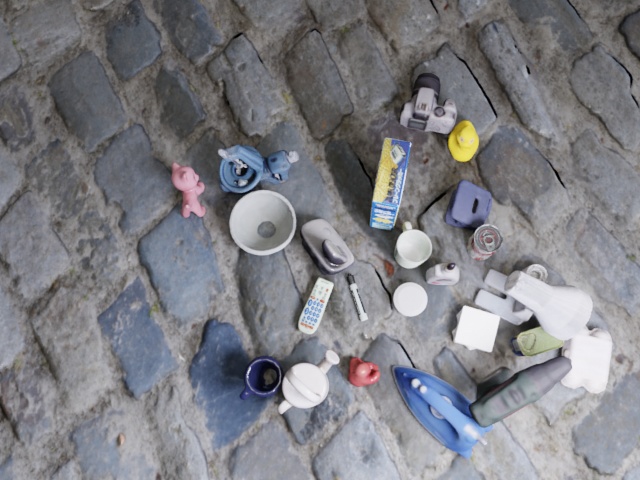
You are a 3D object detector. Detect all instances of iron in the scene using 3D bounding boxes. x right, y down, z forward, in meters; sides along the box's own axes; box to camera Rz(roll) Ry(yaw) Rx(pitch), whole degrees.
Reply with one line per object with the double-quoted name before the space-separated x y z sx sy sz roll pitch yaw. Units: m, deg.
"iron" 0.266 0.371 1.285 0.258 0.141 0.119 39 81 11

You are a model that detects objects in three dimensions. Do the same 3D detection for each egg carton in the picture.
"egg carton" 0.614 0.274 1.329 0.107 0.069 0.150 11 77 6

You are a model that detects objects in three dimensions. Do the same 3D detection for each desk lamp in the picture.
"desk lamp" 0.476 0.138 1.294 0.203 0.213 0.118 26 79 9

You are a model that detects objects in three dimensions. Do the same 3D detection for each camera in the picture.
"camera" 0.287 -0.361 1.482 0.143 0.101 0.137 12 77 6

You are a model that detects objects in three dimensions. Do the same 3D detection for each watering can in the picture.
"watering can" -0.030 0.319 1.285 0.101 0.194 0.173 22 78 8

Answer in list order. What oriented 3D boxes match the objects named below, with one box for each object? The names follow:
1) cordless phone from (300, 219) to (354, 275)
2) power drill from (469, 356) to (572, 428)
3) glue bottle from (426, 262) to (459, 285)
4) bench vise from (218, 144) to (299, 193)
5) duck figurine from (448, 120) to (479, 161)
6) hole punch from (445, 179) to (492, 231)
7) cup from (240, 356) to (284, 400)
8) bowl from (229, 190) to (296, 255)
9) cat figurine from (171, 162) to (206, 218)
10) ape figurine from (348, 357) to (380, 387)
"cordless phone" 0.013 0.005 1.363 0.094 0.185 0.147 -38 77 -6
"power drill" 0.422 0.326 1.254 0.229 0.208 0.075 -33 77 -5
"glue bottle" 0.294 0.074 1.339 0.078 0.173 0.037 -1 76 3
"bench vise" -0.165 -0.200 1.404 0.207 0.220 0.121 -32 77 -5
"duck figurine" 0.371 -0.263 1.462 0.077 0.086 0.104 7 77 5
"hole punch" 0.372 -0.085 1.416 0.101 0.091 0.109 16 78 7
"cup" -0.134 0.329 1.339 0.118 0.095 0.091 -44 78 -7
"bowl" -0.139 -0.037 1.438 0.167 0.075 0.167 -1 76 3
"cat figurine" -0.337 -0.131 1.448 0.067 0.118 0.128 -8 76 1
"ape figurine" 0.099 0.306 1.334 0.076 0.092 0.077 -37 77 -6
